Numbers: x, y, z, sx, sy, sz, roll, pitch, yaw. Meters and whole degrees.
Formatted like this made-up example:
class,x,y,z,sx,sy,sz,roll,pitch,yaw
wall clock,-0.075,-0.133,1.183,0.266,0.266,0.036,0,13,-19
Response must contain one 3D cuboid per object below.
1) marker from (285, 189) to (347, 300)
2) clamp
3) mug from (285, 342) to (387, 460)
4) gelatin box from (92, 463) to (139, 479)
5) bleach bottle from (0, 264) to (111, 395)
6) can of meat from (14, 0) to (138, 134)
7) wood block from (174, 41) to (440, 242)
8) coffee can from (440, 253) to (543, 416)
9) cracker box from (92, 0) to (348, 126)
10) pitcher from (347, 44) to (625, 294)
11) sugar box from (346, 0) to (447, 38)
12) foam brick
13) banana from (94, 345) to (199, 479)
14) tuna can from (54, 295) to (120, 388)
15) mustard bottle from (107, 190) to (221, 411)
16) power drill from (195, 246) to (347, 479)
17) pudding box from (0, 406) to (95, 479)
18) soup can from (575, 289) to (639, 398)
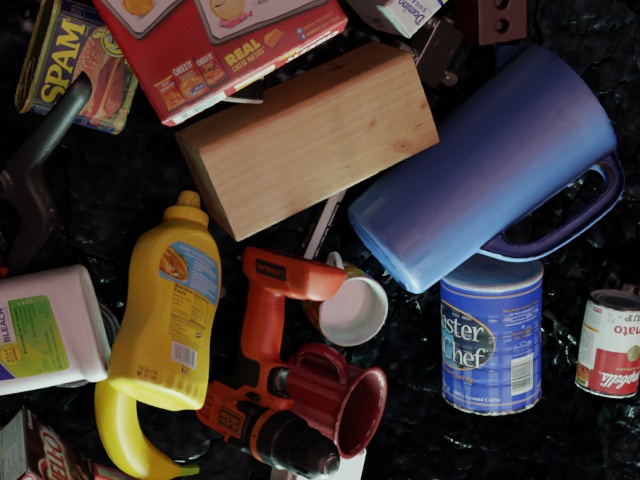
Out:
class,x,y,z,sx,sy,sz,roll,pitch,yaw
marker,-0.007,0.001,1.024,0.020,0.020,0.121,20,98,-26
clamp,-0.271,-0.059,0.866,0.164,0.036,0.210,14,124,3
mug,0.005,0.144,1.021,0.093,0.082,0.117,-47,142,-37
gelatin box,-0.193,0.262,1.027,0.089,0.030,0.073,23,98,-25
bleach bottle,-0.308,0.095,0.887,0.251,0.068,0.102,-14,96,-2
can of meat,-0.196,-0.144,0.881,0.083,0.057,0.102,14,101,-27
wood block,-0.012,-0.092,0.953,0.206,0.091,0.090,-27,114,-12
coffee can,0.173,0.091,1.079,0.102,0.103,0.140,-11,110,-19
cracker box,-0.101,-0.219,0.826,0.164,0.072,0.214,-30,93,0
pitcher,0.155,-0.054,1.007,0.243,0.149,0.145,-39,126,-3
sugar box,0.110,-0.258,0.947,0.176,0.093,0.048,-47,118,-1
foam brick,0.158,-0.225,1.000,0.053,0.051,0.078,-13,111,-18
banana,-0.172,0.167,0.985,0.069,0.037,0.198,-33,134,-19
tuna can,-0.223,0.086,0.956,0.086,0.034,0.086,-7,109,-20
mustard bottle,-0.128,0.045,0.931,0.096,0.058,0.191,34,55,-47
power drill,-0.034,0.108,0.967,0.057,0.185,0.188,11,94,-45
pudding box,-0.240,0.209,0.944,0.039,0.114,0.090,-42,117,-1
soup can,0.319,0.112,1.165,0.068,0.069,0.102,-1,106,-22
